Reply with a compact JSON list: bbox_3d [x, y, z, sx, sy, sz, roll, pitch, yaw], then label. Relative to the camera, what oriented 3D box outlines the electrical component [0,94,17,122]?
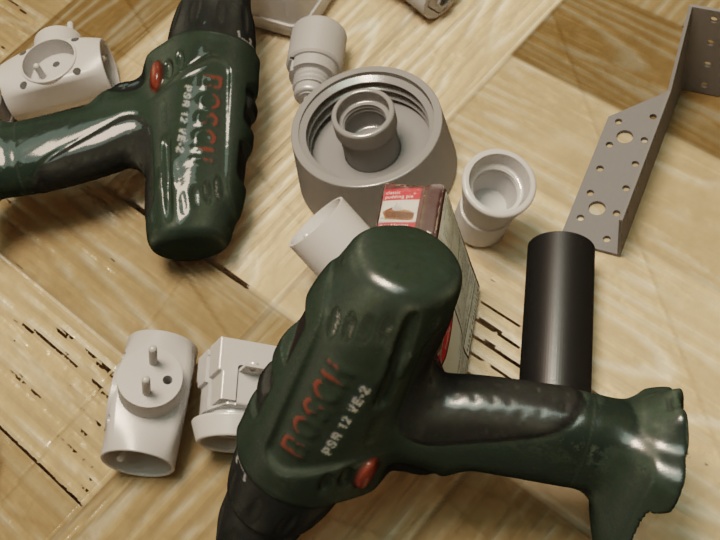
[{"bbox_3d":[-0.276,-0.120,0.781,0.035,0.061,0.035,-5,58,9],"label":"electrical component"}]

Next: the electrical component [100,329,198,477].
[{"bbox_3d":[-0.122,0.070,0.623,0.044,0.079,0.077,10,59,-5],"label":"electrical component"}]

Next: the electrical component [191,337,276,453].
[{"bbox_3d":[-0.072,0.074,0.625,0.048,0.066,0.055,12,64,-22],"label":"electrical component"}]

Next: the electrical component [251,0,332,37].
[{"bbox_3d":[-0.052,-0.237,0.810,0.078,0.057,0.113,21,65,22],"label":"electrical component"}]

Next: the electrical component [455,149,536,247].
[{"bbox_3d":[0.079,-0.040,0.656,0.044,0.065,0.044,2,70,-4],"label":"electrical component"}]

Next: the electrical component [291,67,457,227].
[{"bbox_3d":[0.007,-0.084,0.701,0.108,0.060,0.108,-5,58,8],"label":"electrical component"}]

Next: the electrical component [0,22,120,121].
[{"bbox_3d":[-0.224,-0.155,0.802,0.077,0.044,0.079,-14,58,3],"label":"electrical component"}]

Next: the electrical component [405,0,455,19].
[{"bbox_3d":[0.040,-0.214,0.787,0.044,0.044,0.065,-39,64,-13],"label":"electrical component"}]

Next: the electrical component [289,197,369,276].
[{"bbox_3d":[0.000,0.000,0.650,0.081,0.043,0.043,47,73,-13],"label":"electrical component"}]

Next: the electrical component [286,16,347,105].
[{"bbox_3d":[-0.032,-0.143,0.757,0.040,0.040,0.078,0,59,12],"label":"electrical component"}]
